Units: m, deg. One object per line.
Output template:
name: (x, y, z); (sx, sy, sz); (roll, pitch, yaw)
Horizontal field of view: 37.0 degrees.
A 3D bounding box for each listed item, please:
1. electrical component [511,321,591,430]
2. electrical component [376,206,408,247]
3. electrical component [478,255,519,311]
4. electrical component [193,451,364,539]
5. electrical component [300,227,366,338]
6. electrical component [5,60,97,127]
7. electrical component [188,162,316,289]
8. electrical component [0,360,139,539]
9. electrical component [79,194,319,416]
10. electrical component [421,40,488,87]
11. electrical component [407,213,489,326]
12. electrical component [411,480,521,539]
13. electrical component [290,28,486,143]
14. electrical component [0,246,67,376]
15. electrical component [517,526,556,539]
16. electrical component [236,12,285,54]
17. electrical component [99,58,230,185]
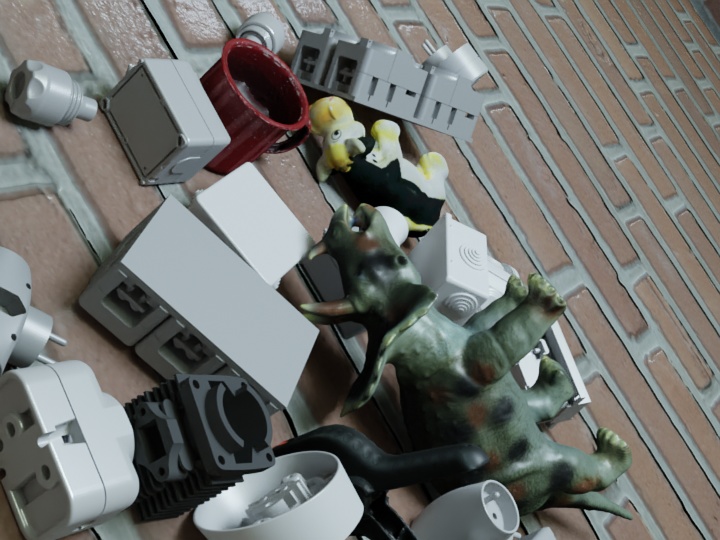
electrical component: (0.169, 0.089, 1.060); (0.063, 0.078, 0.121); (-8, 62, -22)
electrical component: (0.017, -0.027, 0.999); (0.045, 0.045, 0.055); (46, 34, -12)
electrical component: (0.112, 0.023, 1.042); (0.051, 0.080, 0.080); (29, 40, -25)
electrical component: (-0.050, 0.158, 0.698); (0.064, 0.099, 0.099); (57, 32, -7)
electrical component: (0.000, 0.000, 0.937); (0.062, 0.061, 0.096); (-20, 76, -56)
electrical component: (-0.223, -0.126, 0.788); (0.062, 0.043, 0.043); (16, 48, -45)
electrical component: (-0.095, -0.026, 0.853); (0.099, 0.048, 0.099); (51, 33, -5)
electrical component: (-0.173, 0.104, 0.629); (0.059, 0.054, 0.095); (-7, 65, -54)
electrical component: (-0.113, 0.035, 0.761); (0.150, 0.062, 0.089); (44, 34, -15)
electrical component: (0.096, -0.232, 1.231); (0.073, 0.052, 0.138); (52, -6, -2)
electrical component: (0.076, 0.011, 0.990); (0.048, 0.099, 0.099); (24, 41, -19)
electrical component: (0.094, 0.205, 0.851); (0.079, 0.077, 0.043); (27, 41, -36)
electrical component: (0.031, -0.191, 1.104); (0.105, 0.060, 0.186); (26, 10, 42)
electrical component: (-0.214, 0.035, 0.651); (0.079, 0.043, 0.077); (32, 38, -30)
electrical component: (0.123, 0.242, 0.752); (0.096, 0.062, 0.061); (58, 33, 6)
electrical component: (-0.099, -0.219, 1.032); (0.043, 0.043, 0.062); (45, 35, -13)
electrical component: (-0.155, -0.123, 0.855); (0.061, 0.062, 0.096); (-13, 70, -55)
